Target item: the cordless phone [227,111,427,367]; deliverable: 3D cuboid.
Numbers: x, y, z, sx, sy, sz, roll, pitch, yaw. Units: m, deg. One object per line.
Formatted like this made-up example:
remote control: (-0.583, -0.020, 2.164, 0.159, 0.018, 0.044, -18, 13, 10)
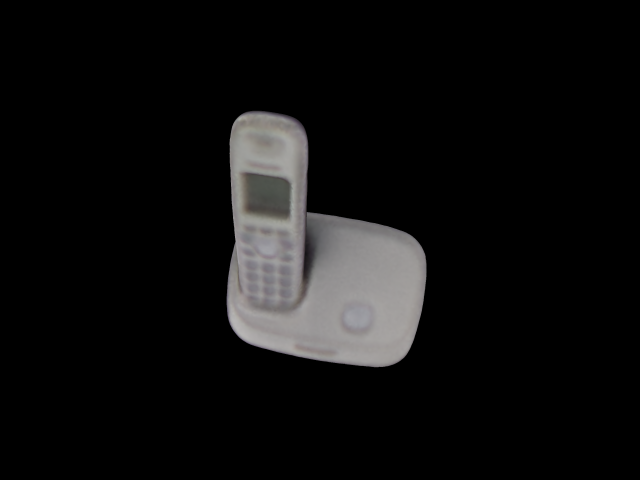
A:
cordless phone: (0.004, 0.001, 0.400, 0.147, 0.185, 0.094, 7, 47, 7)
